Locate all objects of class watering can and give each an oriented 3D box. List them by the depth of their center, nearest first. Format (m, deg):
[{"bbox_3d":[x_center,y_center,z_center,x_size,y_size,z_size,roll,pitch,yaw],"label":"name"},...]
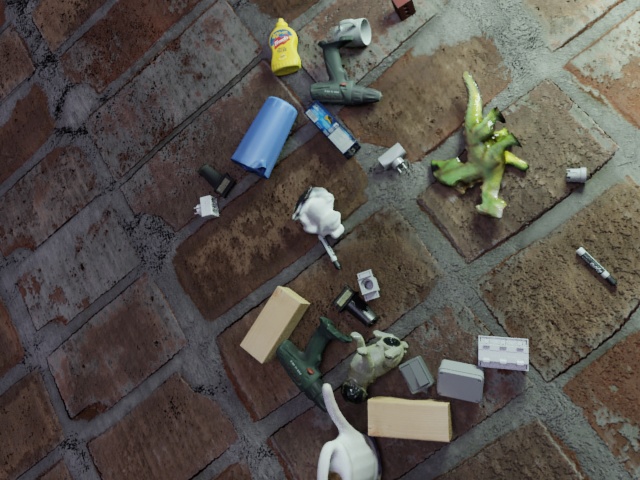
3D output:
[{"bbox_3d":[0.069,0.543,1.324,0.223,0.103,0.351,14,-107,-52],"label":"watering can"}]

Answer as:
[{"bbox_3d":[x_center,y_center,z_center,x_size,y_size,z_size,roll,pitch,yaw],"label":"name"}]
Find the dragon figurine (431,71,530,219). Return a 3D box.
[{"bbox_3d":[0.416,-0.244,1.428,0.240,0.416,0.121,-33,-20,19],"label":"dragon figurine"}]

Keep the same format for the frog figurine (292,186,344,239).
[{"bbox_3d":[0.005,-0.078,1.547,0.158,0.122,0.138,30,-101,-15],"label":"frog figurine"}]
